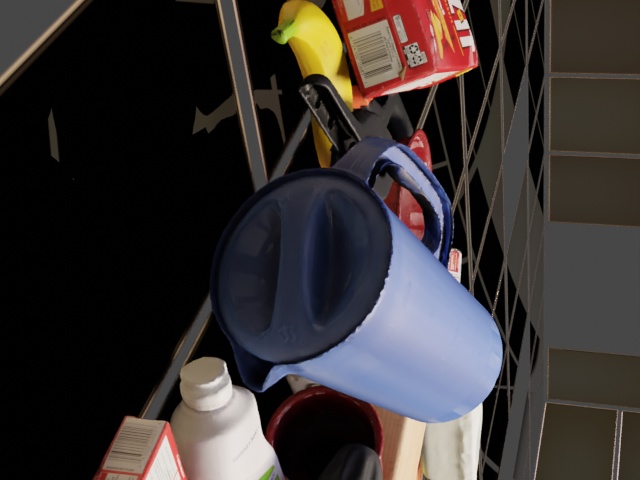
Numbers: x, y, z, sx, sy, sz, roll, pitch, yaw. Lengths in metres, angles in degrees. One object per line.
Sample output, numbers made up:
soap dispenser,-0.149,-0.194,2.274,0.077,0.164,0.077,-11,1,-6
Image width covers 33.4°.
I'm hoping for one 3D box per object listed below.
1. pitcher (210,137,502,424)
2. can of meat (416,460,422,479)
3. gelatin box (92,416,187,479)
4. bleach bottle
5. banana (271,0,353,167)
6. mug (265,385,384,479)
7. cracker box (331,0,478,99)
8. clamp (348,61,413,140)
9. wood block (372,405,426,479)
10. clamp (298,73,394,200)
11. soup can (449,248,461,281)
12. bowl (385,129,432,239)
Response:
pitcher,0.046,0.045,0.762,0.242,0.149,0.145,35,33,-54
can of meat,0.083,0.249,1.185,0.084,0.057,0.102,22,72,-75
gelatin box,-0.103,0.153,0.580,0.089,0.030,0.073,-68,157,-45
bleach bottle,-0.052,0.183,0.704,0.102,0.068,0.251,-59,146,-55
banana,-0.004,-0.128,0.844,0.069,0.037,0.197,-62,154,-19
mug,0.014,0.183,0.850,0.093,0.117,0.081,-33,150,-12
cracker box,0.068,-0.213,0.913,0.164,0.072,0.213,71,20,-4
clamp,0.060,-0.168,1.040,0.209,0.036,0.164,-33,125,-69
wood block,0.031,0.213,0.938,0.090,0.091,0.206,74,26,-51
clamp,0.025,-0.055,0.841,0.171,0.039,0.120,12,82,-64
soup can,0.133,0.060,1.283,0.068,0.069,0.102,31,64,-71
bowl,0.073,-0.033,1.082,0.162,0.055,0.162,4,90,-74
